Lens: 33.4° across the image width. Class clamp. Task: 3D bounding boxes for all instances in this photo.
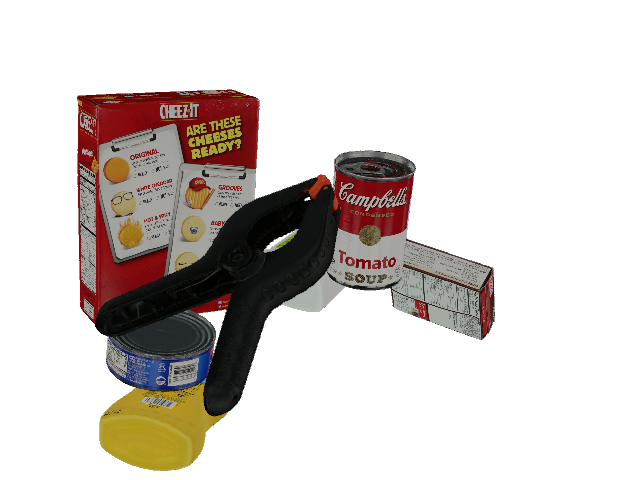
[{"bbox_3d":[-0.043,0.029,0.652,0.120,0.171,0.039,41,-16,34],"label":"clamp"}]

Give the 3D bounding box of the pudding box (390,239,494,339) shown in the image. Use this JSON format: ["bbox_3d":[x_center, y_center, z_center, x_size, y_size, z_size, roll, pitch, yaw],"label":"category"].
[{"bbox_3d":[0.129,0.051,1.139,0.114,0.039,0.090,18,-36,23],"label":"pudding box"}]

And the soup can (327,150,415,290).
[{"bbox_3d":[0.041,-0.017,0.902,0.068,0.102,0.068,4,24,-2],"label":"soup can"}]

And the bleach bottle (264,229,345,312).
[{"bbox_3d":[0.027,-0.005,1.328,0.103,0.068,0.250,16,36,28],"label":"bleach bottle"}]

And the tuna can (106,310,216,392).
[{"bbox_3d":[-0.128,0.086,0.852,0.086,0.034,0.086,8,23,-3],"label":"tuna can"}]

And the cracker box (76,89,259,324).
[{"bbox_3d":[-0.148,-0.035,1.032,0.163,0.214,0.072,-7,19,-30],"label":"cracker box"}]

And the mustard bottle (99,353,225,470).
[{"bbox_3d":[-0.140,0.158,1.072,0.096,0.058,0.191,7,20,12],"label":"mustard bottle"}]
